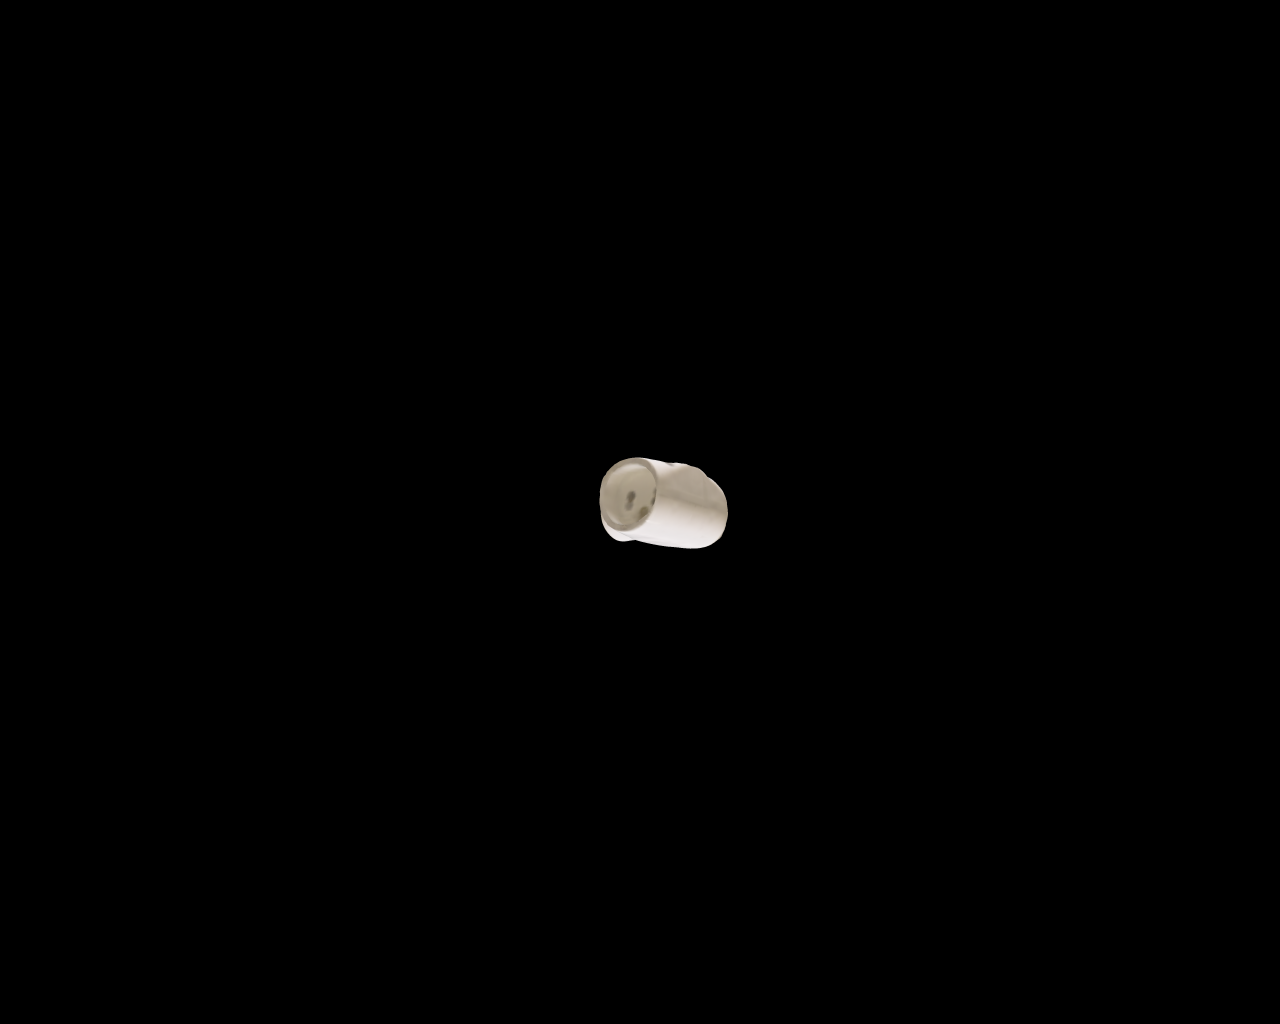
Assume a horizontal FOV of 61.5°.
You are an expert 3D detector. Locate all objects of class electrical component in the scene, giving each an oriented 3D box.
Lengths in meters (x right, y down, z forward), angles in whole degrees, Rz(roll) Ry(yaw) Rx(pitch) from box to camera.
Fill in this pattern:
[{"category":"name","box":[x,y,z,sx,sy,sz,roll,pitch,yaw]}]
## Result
[{"category":"electrical component","box":[0.001,-0.003,0.650,0.079,0.044,0.077,-8,-14,35]}]
